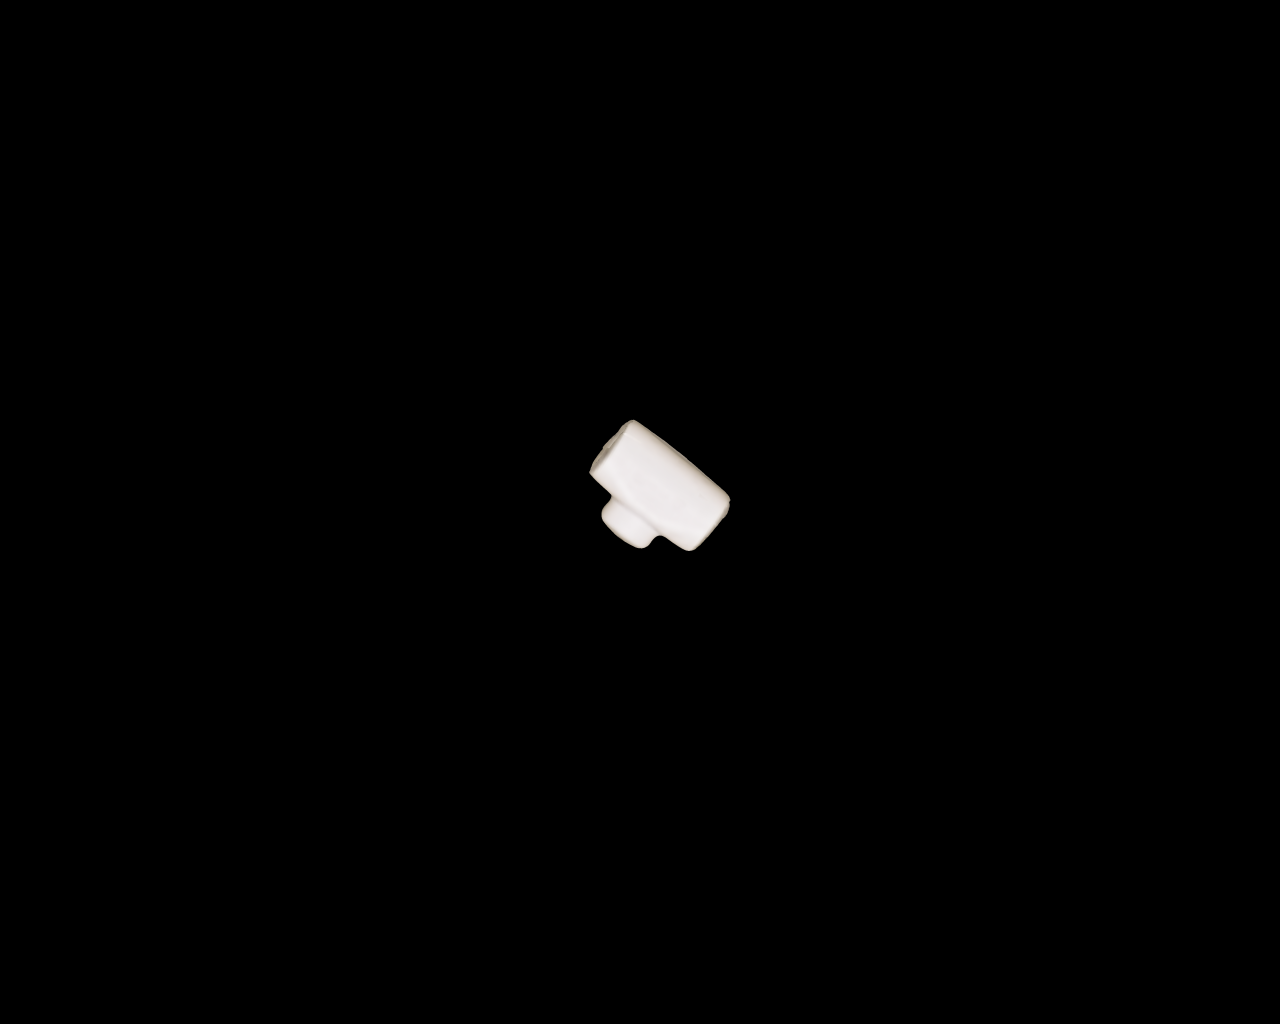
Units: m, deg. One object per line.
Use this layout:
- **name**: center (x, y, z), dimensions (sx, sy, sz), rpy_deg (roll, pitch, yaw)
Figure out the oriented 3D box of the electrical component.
- **electrical component**: center (0.001, -0.003, 0.650), dimensions (0.077, 0.079, 0.044), rpy_deg (38, 9, -7)
